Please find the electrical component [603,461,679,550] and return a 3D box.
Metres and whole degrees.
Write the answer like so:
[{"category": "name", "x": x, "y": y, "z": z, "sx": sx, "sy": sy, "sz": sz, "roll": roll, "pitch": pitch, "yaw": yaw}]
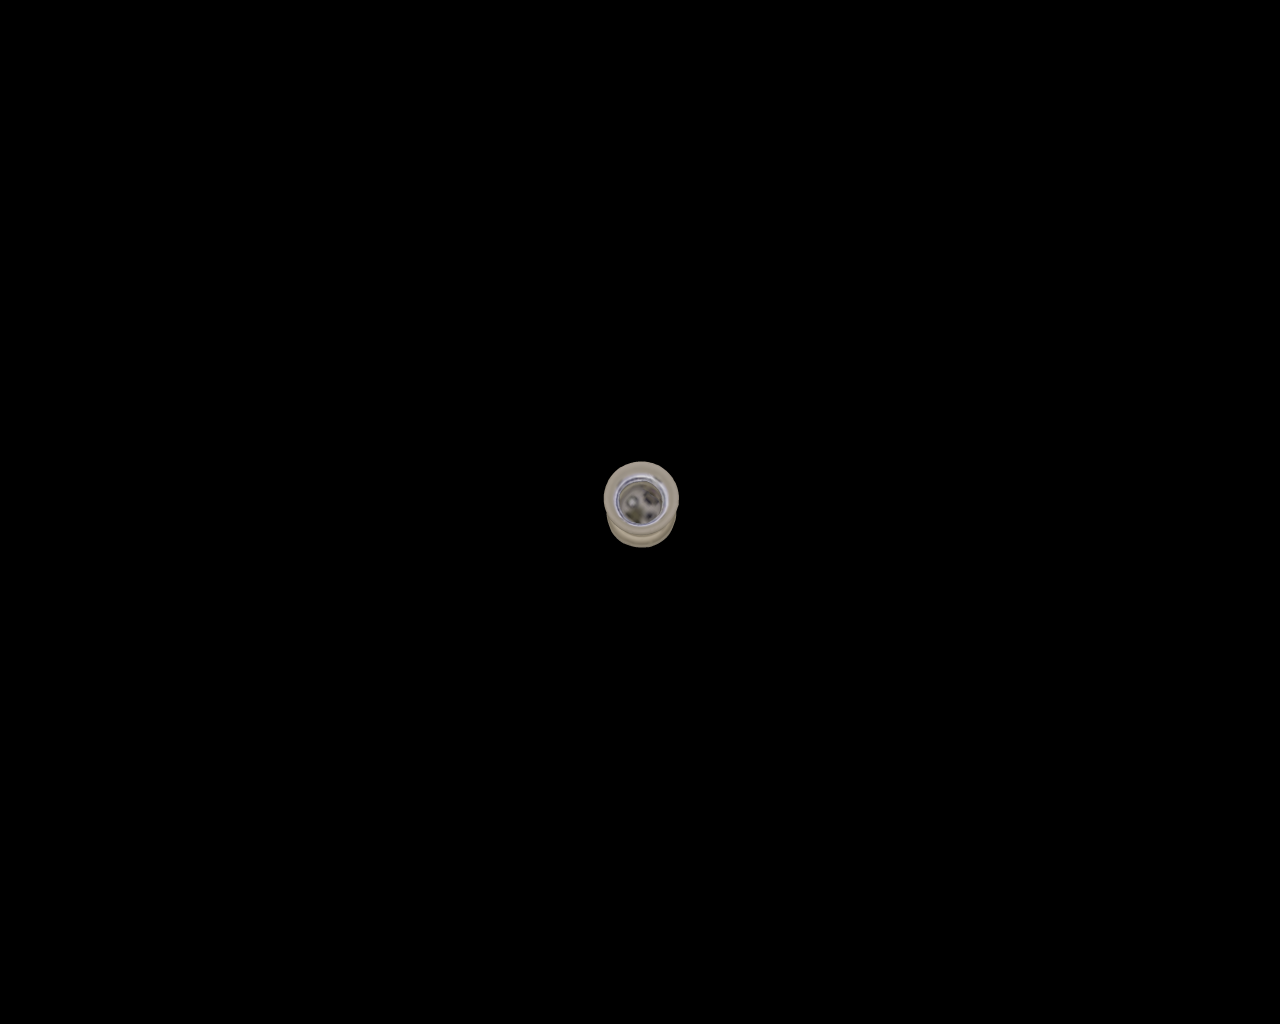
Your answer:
[{"category": "electrical component", "x": 0.001, "y": -0.003, "z": 0.650, "sx": 0.045, "sy": 0.045, "sz": 0.055, "roll": 0, "pitch": -13, "yaw": 0}]
